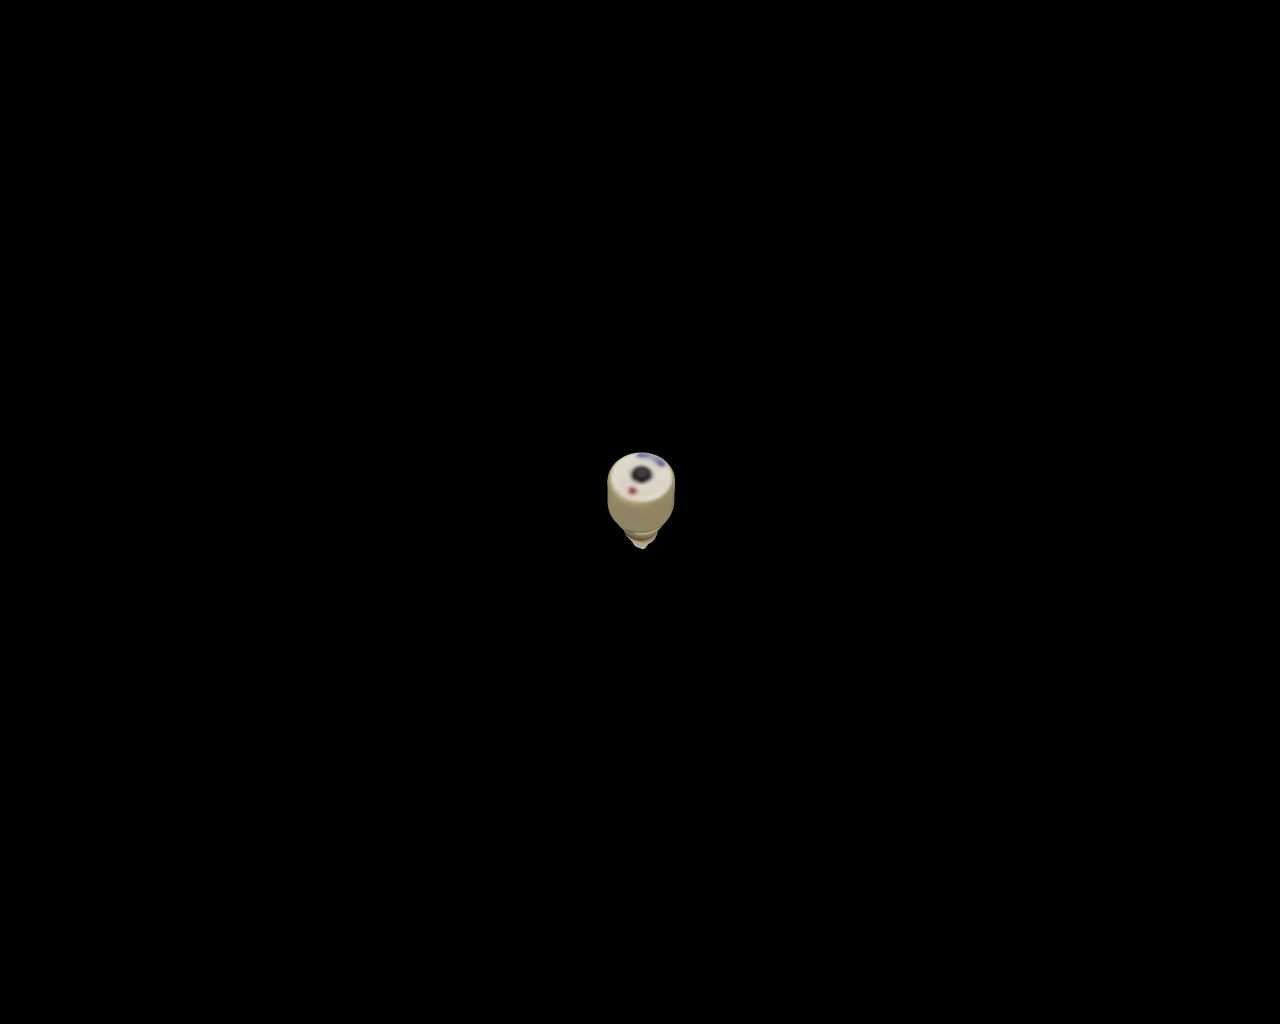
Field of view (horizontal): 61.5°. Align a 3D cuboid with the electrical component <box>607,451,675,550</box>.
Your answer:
[{"bbox_3d":[0.001,-0.003,0.650,0.040,0.040,0.078,0,-34,0],"label":"electrical component"}]
